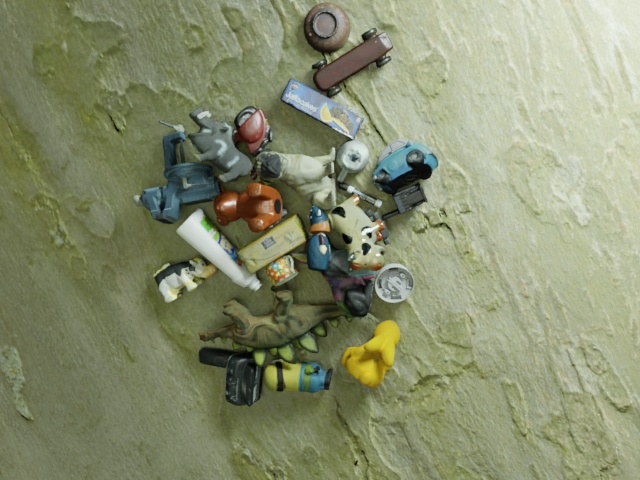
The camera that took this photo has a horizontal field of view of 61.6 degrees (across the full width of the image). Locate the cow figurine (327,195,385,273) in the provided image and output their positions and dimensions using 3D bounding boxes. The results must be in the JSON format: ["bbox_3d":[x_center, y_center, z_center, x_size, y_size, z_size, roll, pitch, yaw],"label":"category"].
[{"bbox_3d":[0.088,-0.005,1.282,0.127,0.085,0.195,-28,61,-17],"label":"cow figurine"}]

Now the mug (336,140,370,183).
[{"bbox_3d":[0.071,-0.189,1.292,0.081,0.107,0.109,35,100,-2],"label":"mug"}]

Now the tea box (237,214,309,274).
[{"bbox_3d":[-0.115,0.008,1.353,0.170,0.098,0.068,-32,97,8],"label":"tea box"}]

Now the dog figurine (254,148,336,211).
[{"bbox_3d":[-0.057,-0.140,1.307,0.191,0.121,0.172,-2,115,6],"label":"dog figurine"}]

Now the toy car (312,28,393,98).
[{"bbox_3d":[0.076,-0.419,1.272,0.202,0.053,0.089,-29,103,14],"label":"toy car"}]

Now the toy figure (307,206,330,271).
[{"bbox_3d":[-0.005,-0.004,1.289,0.064,0.057,0.154,-4,79,34],"label":"toy figure"}]

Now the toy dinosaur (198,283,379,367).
[{"bbox_3d":[-0.090,0.217,1.398,0.472,0.105,0.198,-14,106,7],"label":"toy dinosaur"}]

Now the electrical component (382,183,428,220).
[{"bbox_3d":[0.201,-0.094,1.319,0.119,0.075,0.047,-22,99,12],"label":"electrical component"}]

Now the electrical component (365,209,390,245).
[{"bbox_3d":[0.145,-0.032,1.341,0.021,0.063,0.094,-32,112,-11],"label":"electrical component"}]

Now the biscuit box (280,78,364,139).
[{"bbox_3d":[0.006,-0.315,1.294,0.203,0.063,0.059,27,101,-2],"label":"biscuit box"}]

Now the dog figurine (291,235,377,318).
[{"bbox_3d":[0.031,0.086,1.349,0.219,0.108,0.191,12,83,7],"label":"dog figurine"}]

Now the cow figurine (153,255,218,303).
[{"bbox_3d":[-0.352,0.087,1.408,0.167,0.068,0.098,-32,91,9],"label":"cow figurine"}]

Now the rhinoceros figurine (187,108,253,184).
[{"bbox_3d":[-0.239,-0.218,1.250,0.112,0.073,0.190,-41,95,2],"label":"rhinoceros figurine"}]

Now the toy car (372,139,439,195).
[{"bbox_3d":[0.195,-0.186,1.291,0.162,0.109,0.103,-26,64,18],"label":"toy car"}]

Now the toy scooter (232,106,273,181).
[{"bbox_3d":[-0.178,-0.227,1.319,0.135,0.075,0.184,45,104,1],"label":"toy scooter"}]

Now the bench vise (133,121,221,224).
[{"bbox_3d":[-0.360,-0.166,1.332,0.224,0.128,0.240,-12,79,19],"label":"bench vise"}]

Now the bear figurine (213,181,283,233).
[{"bbox_3d":[-0.196,-0.083,1.308,0.196,0.132,0.120,3,98,22],"label":"bear figurine"}]

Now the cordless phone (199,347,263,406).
[{"bbox_3d":[-0.250,0.367,1.459,0.184,0.089,0.146,9,103,14],"label":"cordless phone"}]

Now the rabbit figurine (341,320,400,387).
[{"bbox_3d":[0.141,0.280,1.375,0.122,0.162,0.173,35,85,9],"label":"rabbit figurine"}]

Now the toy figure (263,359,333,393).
[{"bbox_3d":[-0.060,0.363,1.426,0.180,0.089,0.082,7,97,6],"label":"toy figure"}]
